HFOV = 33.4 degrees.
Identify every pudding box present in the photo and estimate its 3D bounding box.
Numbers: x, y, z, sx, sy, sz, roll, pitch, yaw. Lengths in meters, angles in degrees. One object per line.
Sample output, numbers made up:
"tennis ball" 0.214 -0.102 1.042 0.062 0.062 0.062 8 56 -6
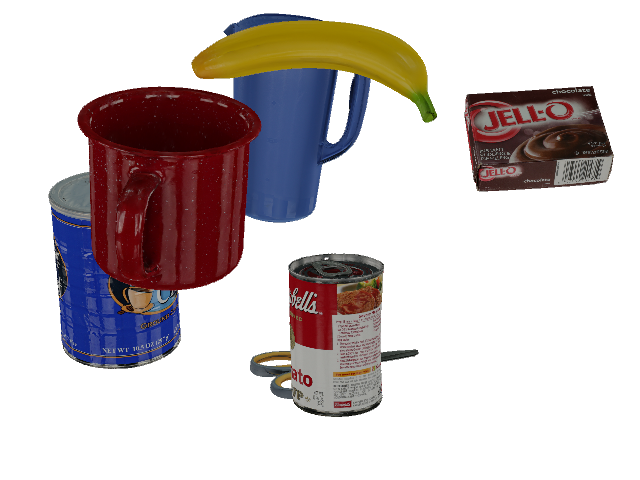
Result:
"pudding box" 0.183 -0.087 0.907 0.113 0.090 0.039 -2 -41 1

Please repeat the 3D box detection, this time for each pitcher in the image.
"pitcher" -0.038 -0.148 1.309 0.144 0.243 0.149 -6 27 -25

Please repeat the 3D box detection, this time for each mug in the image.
"mug" -0.081 -0.021 0.551 0.093 0.081 0.117 7 28 3

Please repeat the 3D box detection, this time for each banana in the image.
"banana" 0.000 -0.143 0.838 0.198 0.069 0.037 11 -35 9

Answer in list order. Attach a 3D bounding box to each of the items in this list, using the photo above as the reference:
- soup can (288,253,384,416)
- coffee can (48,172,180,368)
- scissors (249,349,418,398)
"soup can" 0.012 0.067 0.766 0.068 0.102 0.068 -1 14 0
"coffee can" -0.171 0.022 0.901 0.103 0.140 0.103 1 24 -1
"scissors" 0.022 0.149 1.207 0.201 0.016 0.096 1 24 -8
